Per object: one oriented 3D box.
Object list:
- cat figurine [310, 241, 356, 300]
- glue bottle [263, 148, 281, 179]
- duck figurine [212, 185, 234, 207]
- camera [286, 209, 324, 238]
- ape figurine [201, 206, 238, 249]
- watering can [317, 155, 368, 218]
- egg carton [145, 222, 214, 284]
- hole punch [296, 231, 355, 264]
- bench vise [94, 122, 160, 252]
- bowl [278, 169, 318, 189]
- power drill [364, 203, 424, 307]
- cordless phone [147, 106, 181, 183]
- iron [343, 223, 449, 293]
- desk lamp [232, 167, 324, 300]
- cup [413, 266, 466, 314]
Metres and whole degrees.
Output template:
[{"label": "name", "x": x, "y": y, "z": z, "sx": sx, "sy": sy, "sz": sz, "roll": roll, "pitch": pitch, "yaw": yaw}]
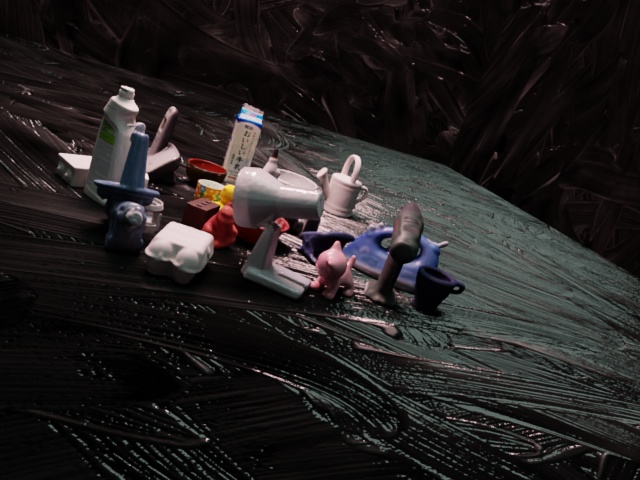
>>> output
[{"label": "cat figurine", "x": 0.034, "y": 0.060, "z": 1.197, "sx": 0.067, "sy": 0.118, "sz": 0.128, "roll": 32, "pitch": 21, "yaw": 32}, {"label": "glue bottle", "x": -0.144, "y": -0.174, "z": 1.591, "sx": 0.078, "sy": 0.173, "sz": 0.037, "roll": 10, "pitch": 20, "yaw": -29}, {"label": "duck figurine", "x": -0.232, "y": -0.094, "z": 1.404, "sx": 0.077, "sy": 0.086, "sz": 0.105, "roll": 33, "pitch": 21, "yaw": 33}, {"label": "camera", "x": -0.068, "y": -0.078, "z": 1.513, "sx": 0.137, "sy": 0.101, "sz": 0.143, "roll": 16, "pitch": 18, "yaw": -15}, {"label": "ape figurine", "x": -0.212, "y": -0.030, "z": 1.232, "sx": 0.078, "sy": 0.092, "sz": 0.076, "roll": 16, "pitch": 18, "yaw": -15}, {"label": "watering can", "x": 0.075, "y": -0.176, "z": 1.804, "sx": 0.173, "sy": 0.194, "sz": 0.100, "roll": 4, "pitch": 24, "yaw": -42}, {"label": "egg carton", "x": -0.258, "y": 0.022, "z": 1.065, "sx": 0.107, "sy": 0.069, "sz": 0.150, "roll": 19, "pitch": 18, "yaw": -5}, {"label": "hole punch", "x": 0.013, "y": 0.005, "z": 1.376, "sx": 0.109, "sy": 0.091, "sz": 0.100, "roll": 7, "pitch": 22, "yaw": -37}, {"label": "bench vise", "x": -0.343, "y": -0.099, "z": 1.078, "sx": 0.122, "sy": 0.220, "sz": 0.206, "roll": 1, "pitch": 26, "yaw": -46}, {"label": "bowl", "x": -0.096, "y": -0.157, "z": 1.756, "sx": 0.167, "sy": 0.075, "sz": 0.167, "roll": 19, "pitch": 18, "yaw": -6}, {"label": "power drill", "x": 0.171, "y": 0.032, "z": 1.278, "sx": 0.075, "sy": 0.208, "sz": 0.230, "roll": 21, "pitch": 18, "yaw": 1}, {"label": "cordless phone", "x": -0.412, "y": -0.257, "z": 1.520, "sx": 0.094, "sy": 0.185, "sz": 0.147, "roll": 9, "pitch": 21, "yaw": -33}, {"label": "iron", "x": 0.183, "y": 0.027, "z": 1.416, "sx": 0.258, "sy": 0.141, "sz": 0.119, "roll": 21, "pitch": 18, "yaw": 1}, {"label": "desk lamp", "x": -0.088, "y": -0.022, "z": 1.144, "sx": 0.203, "sy": 0.213, "sz": 0.118, "roll": 23, "pitch": 18, "yaw": 7}, {"label": "cup", "x": 0.263, "y": 0.121, "z": 1.305, "sx": 0.118, "sy": 0.095, "sz": 0.091, "roll": 17, "pitch": 18, "yaw": -10}]
